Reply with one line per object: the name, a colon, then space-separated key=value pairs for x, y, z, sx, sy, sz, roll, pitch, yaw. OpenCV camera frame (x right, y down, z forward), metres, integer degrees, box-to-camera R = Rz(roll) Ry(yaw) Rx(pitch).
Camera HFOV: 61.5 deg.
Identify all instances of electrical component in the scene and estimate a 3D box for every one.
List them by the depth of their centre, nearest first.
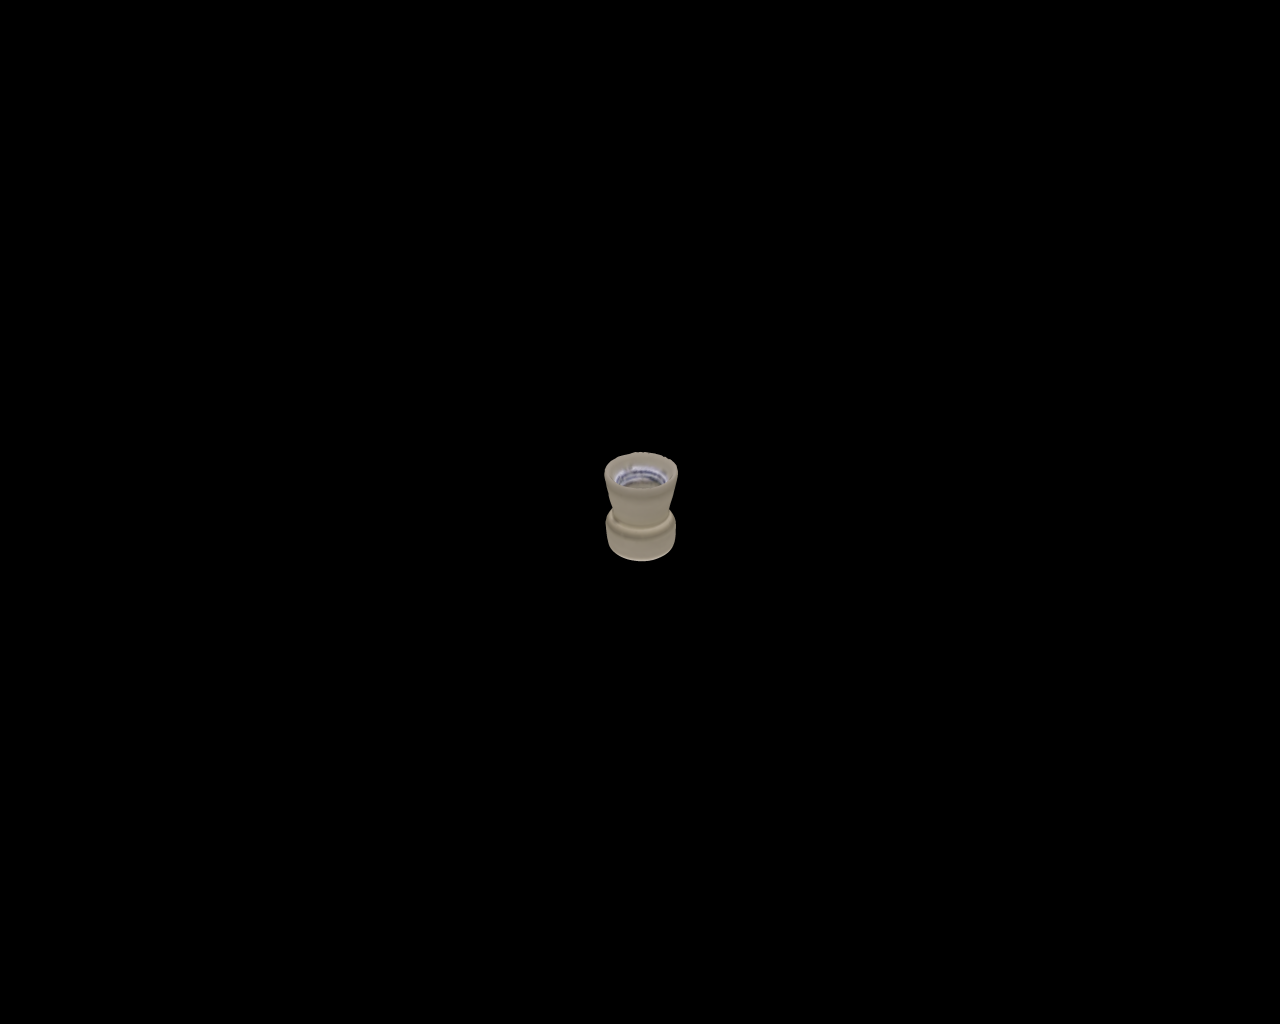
electrical component: x=0.001 y=-0.003 z=0.650 sx=0.045 sy=0.055 sz=0.045 roll=0 pitch=34 yaw=0
